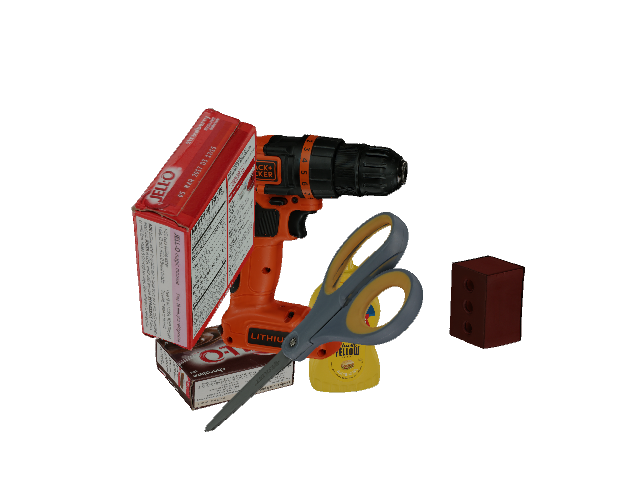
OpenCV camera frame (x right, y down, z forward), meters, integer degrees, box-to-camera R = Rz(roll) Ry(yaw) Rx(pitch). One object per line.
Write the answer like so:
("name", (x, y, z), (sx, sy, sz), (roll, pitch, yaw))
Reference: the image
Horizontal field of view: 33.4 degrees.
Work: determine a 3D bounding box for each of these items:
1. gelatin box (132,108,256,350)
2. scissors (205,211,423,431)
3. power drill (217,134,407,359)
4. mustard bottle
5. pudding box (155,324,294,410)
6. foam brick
("gelatin box", (-0.058, -0.005, 0.499), (0.030, 0.089, 0.073), (18, 48, 12))
("scissors", (-0.002, 0.072, 0.689), (0.016, 0.202, 0.096), (29, 12, -37))
("power drill", (-0.018, 0.003, 0.903), (0.185, 0.188, 0.057), (6, 16, 19))
("mustard bottle", (0.032, 0.108, 1.433), (0.096, 0.192, 0.058), (-3, 19, -6))
("pudding box", (-0.094, 0.119, 1.049), (0.113, 0.039, 0.090), (-13, 27, -28))
("foam brick", (0.163, 0.060, 1.046), (0.051, 0.078, 0.053), (-11, 19, -33))
